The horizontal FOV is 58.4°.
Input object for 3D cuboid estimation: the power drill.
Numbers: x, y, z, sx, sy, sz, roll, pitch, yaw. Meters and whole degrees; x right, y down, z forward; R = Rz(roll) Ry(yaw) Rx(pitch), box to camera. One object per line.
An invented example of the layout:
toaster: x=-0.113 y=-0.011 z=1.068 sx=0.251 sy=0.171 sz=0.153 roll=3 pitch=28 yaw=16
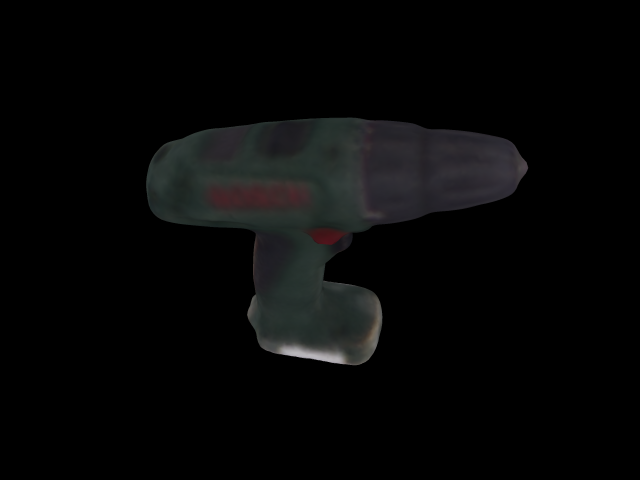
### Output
power drill: x=0.004 y=0.001 z=0.400 sx=0.229 sy=0.208 sz=0.075 roll=7 pitch=50 yaw=6
